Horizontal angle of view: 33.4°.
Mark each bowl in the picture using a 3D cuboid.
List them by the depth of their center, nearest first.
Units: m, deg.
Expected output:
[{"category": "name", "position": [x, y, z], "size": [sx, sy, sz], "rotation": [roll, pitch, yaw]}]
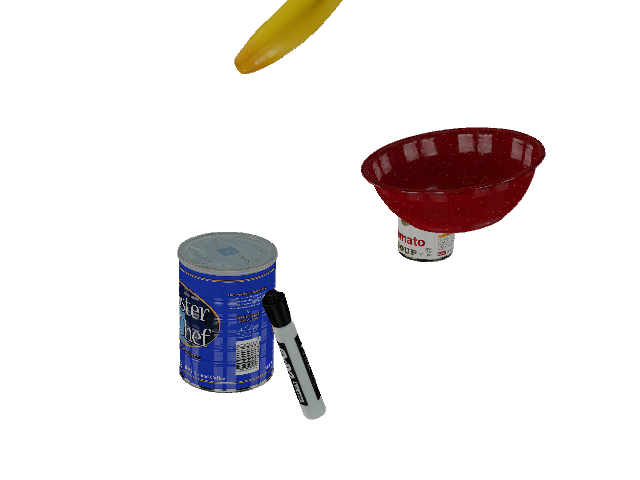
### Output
[{"category": "bowl", "position": [0.119, -0.049, 0.947], "size": [0.162, 0.055, 0.162], "rotation": [-8, 23, 3]}]

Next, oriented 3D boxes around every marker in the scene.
[{"category": "marker", "position": [-0.021, 0.089, 0.829], "size": [0.020, 0.121, 0.020], "rotation": [-14, 30, 8]}]

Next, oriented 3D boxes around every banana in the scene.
[{"category": "banana", "position": [-0.010, -0.210, 0.927], "size": [0.070, 0.037, 0.197], "rotation": [-17, 34, 39]}]

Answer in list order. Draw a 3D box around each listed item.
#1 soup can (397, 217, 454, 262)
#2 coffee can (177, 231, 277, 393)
[{"category": "soup can", "position": [0.125, -0.034, 1.256], "size": [0.068, 0.102, 0.068], "rotation": [0, 25, 0]}, {"category": "coffee can", "position": [-0.098, 0.074, 1.121], "size": [0.103, 0.140, 0.103], "rotation": [2, 22, -1]}]
